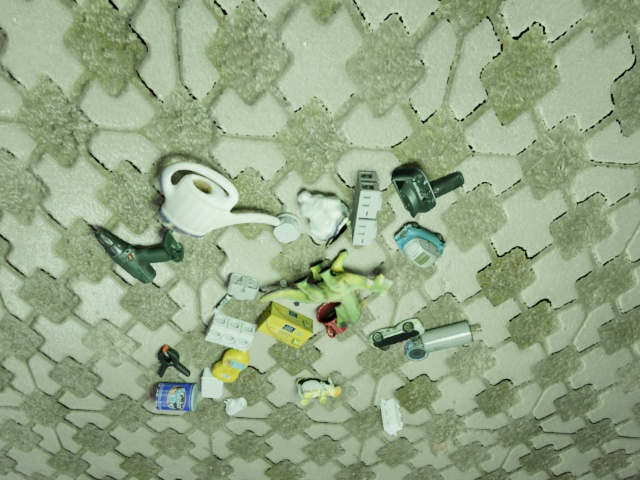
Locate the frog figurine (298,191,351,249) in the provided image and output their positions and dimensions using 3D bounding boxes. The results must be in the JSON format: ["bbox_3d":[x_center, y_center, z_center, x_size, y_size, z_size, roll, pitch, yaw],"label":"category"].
[{"bbox_3d":[0.004,-0.074,1.477,0.160,0.124,0.134,42,134,14],"label":"frog figurine"}]

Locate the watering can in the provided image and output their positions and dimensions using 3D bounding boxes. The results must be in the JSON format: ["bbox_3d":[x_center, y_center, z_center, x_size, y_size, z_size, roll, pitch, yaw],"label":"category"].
[{"bbox_3d":[-0.303,-0.082,1.448,0.344,0.106,0.221,34,122,-23],"label":"watering can"}]

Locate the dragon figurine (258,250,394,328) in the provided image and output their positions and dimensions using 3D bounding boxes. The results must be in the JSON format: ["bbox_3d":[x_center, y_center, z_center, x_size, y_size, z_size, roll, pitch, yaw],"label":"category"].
[{"bbox_3d":[0.035,0.184,1.606,0.407,0.124,0.240,-27,107,18],"label":"dragon figurine"}]
